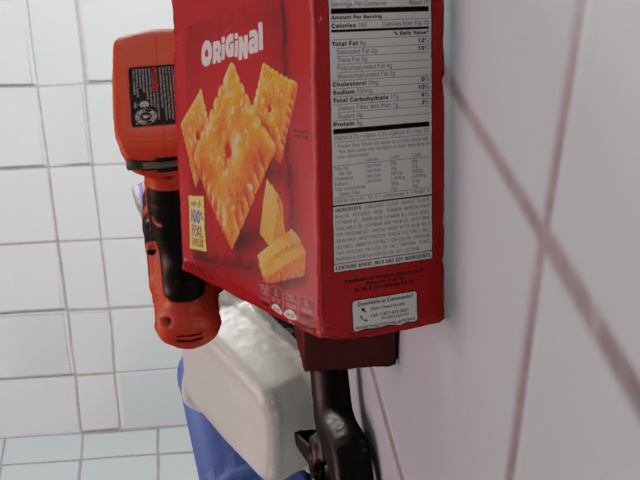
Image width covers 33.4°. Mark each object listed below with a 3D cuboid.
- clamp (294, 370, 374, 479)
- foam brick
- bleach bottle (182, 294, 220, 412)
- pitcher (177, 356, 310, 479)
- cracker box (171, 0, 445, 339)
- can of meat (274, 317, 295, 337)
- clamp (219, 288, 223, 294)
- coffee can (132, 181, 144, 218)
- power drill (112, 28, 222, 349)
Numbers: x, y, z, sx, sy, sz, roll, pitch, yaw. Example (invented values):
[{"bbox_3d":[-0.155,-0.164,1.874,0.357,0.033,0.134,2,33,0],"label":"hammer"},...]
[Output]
[{"bbox_3d":[0.011,0.135,0.722,0.210,0.036,0.164,-110,18,-60],"label":"clamp"},{"bbox_3d":[0.012,0.035,0.609,0.078,0.053,0.051,-108,16,-69],"label":"foam brick"},{"bbox_3d":[-0.078,0.063,1.137,0.103,0.068,0.250,108,179,-46],"label":"bleach bottle"},{"bbox_3d":[-0.075,0.216,1.165,0.243,0.149,0.145,-111,34,-59],"label":"pitcher"},{"bbox_3d":[-0.014,-0.076,0.502,0.164,0.072,0.214,20,115,60],"label":"cracker box"},{"bbox_3d":[-0.036,0.077,1.002,0.102,0.057,0.084,101,163,-62],"label":"can of meat"},{"bbox_3d":[-0.073,0.013,1.022,0.171,0.039,0.120,-46,-28,-56],"label":"clamp"},{"bbox_3d":[-0.120,-0.045,1.167,0.103,0.140,0.103,63,-179,-3],"label":"coffee can"},{"bbox_3d":[-0.099,-0.047,0.715,0.188,0.057,0.184,89,170,-52],"label":"power drill"}]
